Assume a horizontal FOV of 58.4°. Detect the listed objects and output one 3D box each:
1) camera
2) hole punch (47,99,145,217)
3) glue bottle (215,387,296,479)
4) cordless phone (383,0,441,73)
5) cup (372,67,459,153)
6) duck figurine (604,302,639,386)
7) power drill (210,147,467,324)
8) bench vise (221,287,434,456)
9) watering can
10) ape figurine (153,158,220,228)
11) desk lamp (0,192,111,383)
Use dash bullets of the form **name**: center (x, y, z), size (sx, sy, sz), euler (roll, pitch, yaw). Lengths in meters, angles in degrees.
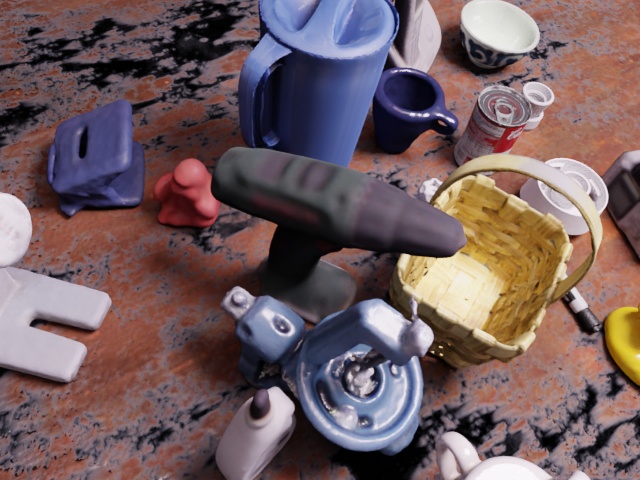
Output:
- **camera**: center (0.457, -0.054, 0.727), size (0.137, 0.101, 0.143), euler (-8, 60, -13)
- **hole punch**: center (-0.254, -0.095, 0.644), size (0.101, 0.091, 0.108), euler (-5, 59, -12)
- **glue bottle**: center (-0.050, 0.154, 0.472), size (0.037, 0.173, 0.078), euler (41, 61, 17)
- **cordless phone**: center (0.133, -0.320, 0.791), size (0.094, 0.185, 0.148), euler (23, 58, 6)
- **cup**: center (0.116, -0.152, 0.737), size (0.117, 0.095, 0.092), euler (33, 59, 12)
- **duck figurine**: center (0.369, 0.108, 0.620), size (0.078, 0.086, 0.104), euler (-10, 60, -15)
- **power drill**: center (0.005, 0.002, 0.555), size (0.229, 0.208, 0.076), euler (23, 58, 6)
- **bench vise**: center (0.003, 0.102, 0.486), size (0.207, 0.220, 0.121), euler (15, 57, 1)
- **watering can**: center (0.155, 0.229, 0.446), size (0.172, 0.194, 0.101), euler (35, 60, 13)
- **ape figurine**: center (-0.144, -0.056, 0.637), size (0.076, 0.092, 0.077), euler (-37, 70, -27)
- **desk lamp**: center (-0.309, 0.018, 0.492), size (0.203, 0.213, 0.118), euler (14, 57, 0)
